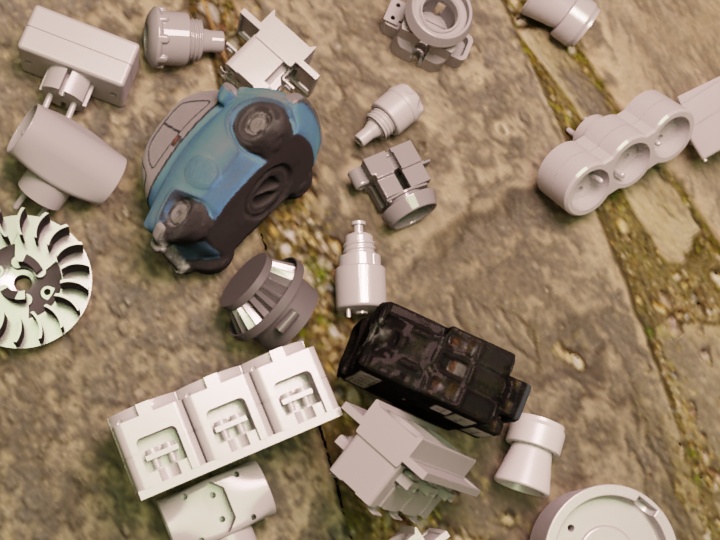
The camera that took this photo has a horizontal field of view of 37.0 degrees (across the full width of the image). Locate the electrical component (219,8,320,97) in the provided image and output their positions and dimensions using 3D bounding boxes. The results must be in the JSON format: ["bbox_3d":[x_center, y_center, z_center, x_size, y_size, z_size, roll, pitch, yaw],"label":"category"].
[{"bbox_3d":[-0.075,-0.166,0.871,0.081,0.042,0.063,41,76,-1],"label":"electrical component"}]

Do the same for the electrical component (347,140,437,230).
[{"bbox_3d":[0.032,-0.067,0.871,0.066,0.048,0.055,-24,77,-17],"label":"electrical component"}]

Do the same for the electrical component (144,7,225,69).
[{"bbox_3d":[-0.140,-0.184,0.859,0.062,0.048,0.048,0,78,-20],"label":"electrical component"}]

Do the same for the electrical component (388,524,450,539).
[{"bbox_3d":[0.036,0.231,0.808,0.081,0.042,0.063,-34,90,-17],"label":"electrical component"}]

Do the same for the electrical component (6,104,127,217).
[{"bbox_3d":[-0.230,-0.072,0.809,0.077,0.043,0.079,33,102,-27],"label":"electrical component"}]

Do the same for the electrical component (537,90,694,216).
[{"bbox_3d":[0.207,-0.108,0.917,0.138,0.052,0.073,-32,47,-11],"label":"electrical component"}]

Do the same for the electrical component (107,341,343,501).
[{"bbox_3d":[-0.100,0.108,0.778,0.150,0.089,0.061,-21,83,-16],"label":"electrical component"}]

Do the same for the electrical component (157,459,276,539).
[{"bbox_3d":[-0.098,0.190,0.785,0.077,0.043,0.079,-21,83,-16],"label":"electrical component"}]

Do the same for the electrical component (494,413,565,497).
[{"bbox_3d":[0.134,0.145,0.847,0.045,0.045,0.055,22,74,-7],"label":"electrical component"}]

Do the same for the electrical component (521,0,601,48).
[{"bbox_3d":[0.176,-0.227,0.940,0.055,0.045,0.045,36,73,-4],"label":"electrical component"}]

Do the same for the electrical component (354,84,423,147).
[{"bbox_3d":[0.021,-0.124,0.887,0.061,0.035,0.035,-41,89,-15],"label":"electrical component"}]

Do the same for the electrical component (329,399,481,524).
[{"bbox_3d":[0.031,0.142,0.779,0.079,0.121,0.063,38,91,29],"label":"electrical component"}]

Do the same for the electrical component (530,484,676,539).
[{"bbox_3d":[0.183,0.220,0.832,0.108,0.060,0.108,2,79,-11],"label":"electrical component"}]

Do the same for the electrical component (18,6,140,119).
[{"bbox_3d":[-0.223,-0.148,0.830,0.083,0.047,0.075,20,74,-8],"label":"electrical component"}]

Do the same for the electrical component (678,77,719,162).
[{"bbox_3d":[0.320,-0.141,0.932,0.062,0.096,0.061,-25,83,-46],"label":"electrical component"}]

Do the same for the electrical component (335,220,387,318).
[{"bbox_3d":[0.000,0.000,0.851,0.040,0.040,0.078,1,78,-13],"label":"electrical component"}]

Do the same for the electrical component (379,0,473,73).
[{"bbox_3d":[0.061,-0.206,0.902,0.078,0.057,0.058,25,74,-7],"label":"electrical component"}]
